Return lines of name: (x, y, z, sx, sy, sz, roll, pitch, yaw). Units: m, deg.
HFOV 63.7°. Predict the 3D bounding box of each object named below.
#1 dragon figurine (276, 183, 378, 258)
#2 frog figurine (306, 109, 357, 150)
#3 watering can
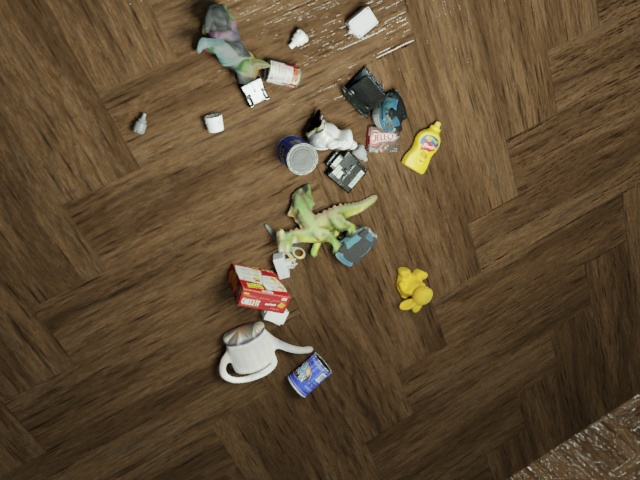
dragon figurine: (0.005, -0.090, 1.793, 0.240, 0.415, 0.122, 49, -19, -21)
frog figurine: (0.036, -0.334, 1.691, 0.158, 0.122, 0.140, 33, 11, -30)
watering can: (-0.209, 0.392, 1.874, 0.349, 0.220, 0.105, -21, 24, -12)
